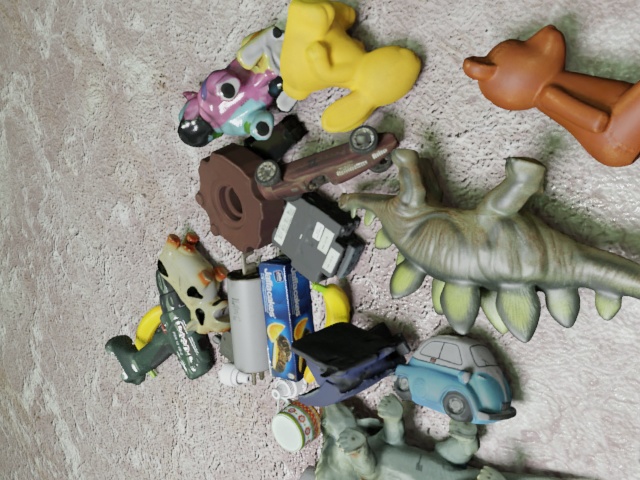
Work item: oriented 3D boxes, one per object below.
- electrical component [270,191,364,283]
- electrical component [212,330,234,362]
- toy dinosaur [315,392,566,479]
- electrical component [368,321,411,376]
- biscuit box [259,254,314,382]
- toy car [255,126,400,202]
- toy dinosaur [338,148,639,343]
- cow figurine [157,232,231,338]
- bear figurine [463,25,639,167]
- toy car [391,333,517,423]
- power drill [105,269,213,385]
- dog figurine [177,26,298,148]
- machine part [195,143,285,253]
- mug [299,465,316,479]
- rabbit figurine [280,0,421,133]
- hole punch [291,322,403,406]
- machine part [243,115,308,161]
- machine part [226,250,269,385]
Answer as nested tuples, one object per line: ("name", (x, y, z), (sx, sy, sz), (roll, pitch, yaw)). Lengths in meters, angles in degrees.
("electrical component", (-0.002, -0.002, 0.813), (0.134, 0.058, 0.114), (39, 124, 22))
("electrical component", (-0.167, 0.194, 1.015), (0.094, 0.021, 0.063), (27, 117, 29))
("toy dinosaur", (0.148, 0.329, 0.762), (0.405, 0.131, 0.191), (17, 138, 22))
("electrical component", (0.089, 0.163, 0.797), (0.119, 0.048, 0.075), (-39, 79, 37))
("biscuit box", (-0.052, 0.126, 0.884), (0.059, 0.063, 0.202), (3, 105, 36))
("toy car", (0.009, -0.096, 0.726), (0.202, 0.089, 0.053), (-15, 70, 17))
("toy dinosaur", (0.198, 0.008, 0.607), (0.472, 0.105, 0.198), (15, 96, 40))
("cow figurine", (-0.230, 0.093, 0.996), (0.195, 0.085, 0.127), (47, 119, 14))
("bear figurine", (0.256, -0.165, 0.539), (0.196, 0.120, 0.132), (46, 122, 24))
("toy car", (0.179, 0.175, 0.710), (0.162, 0.109, 0.103), (9, 86, 47))
("power drill", (-0.327, 0.186, 1.080), (0.207, 0.086, 0.232), (-29, 90, 14))
("dog figurine", (-0.132, -0.222, 0.820), (0.108, 0.191, 0.219), (42, 165, -29))
("machine part", (-0.131, -0.065, 0.871), (0.180, 0.056, 0.179), (25, 129, 35))
("mug", (0.014, 0.455, 0.917), (0.107, 0.081, 0.109), (12, 105, 25))
("rabbit figurine", (0.038, -0.217, 0.688), (0.173, 0.122, 0.162), (18, 103, 10))
("hole punch", (0.034, 0.179, 0.735), (0.116, 0.142, 0.092), (11, 109, 50))
("machine part", (-0.078, -0.144, 0.844), (0.139, 0.039, 0.084), (-29, 80, 40))
("machine part", (-0.117, 0.137, 0.926), (0.079, 0.079, 0.243), (8, 108, 35))
